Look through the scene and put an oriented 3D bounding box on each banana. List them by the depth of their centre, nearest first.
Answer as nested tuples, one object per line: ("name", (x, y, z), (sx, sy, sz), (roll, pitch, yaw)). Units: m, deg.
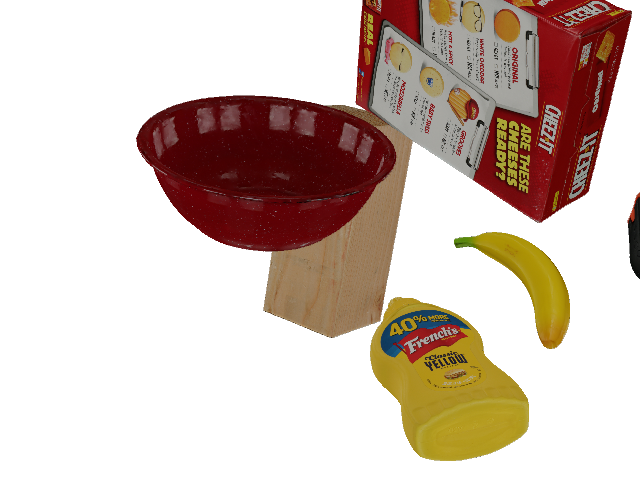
("banana", (0.214, 0.042, 1.109), (0.069, 0.037, 0.198), (-32, 38, -3))

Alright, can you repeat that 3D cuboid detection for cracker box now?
("cracker box", (0.125, -0.140, 0.836), (0.072, 0.164, 0.214), (-29, 49, -31))

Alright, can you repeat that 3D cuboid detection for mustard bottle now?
("mustard bottle", (0.094, 0.103, 0.897), (0.096, 0.058, 0.192), (-13, 30, -10))

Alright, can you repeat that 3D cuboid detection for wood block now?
("wood block", (0.017, -0.023, 1.048), (0.090, 0.206, 0.090), (19, 18, 32))

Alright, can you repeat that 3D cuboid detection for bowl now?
("bowl", (-0.035, -0.038, 0.675), (0.162, 0.055, 0.162), (4, 28, -2))

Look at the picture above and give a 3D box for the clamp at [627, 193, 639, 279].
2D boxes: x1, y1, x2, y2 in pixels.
("clamp", (0.268, 0.030, 0.695), (0.120, 0.039, 0.171), (-2, 45, -20))
